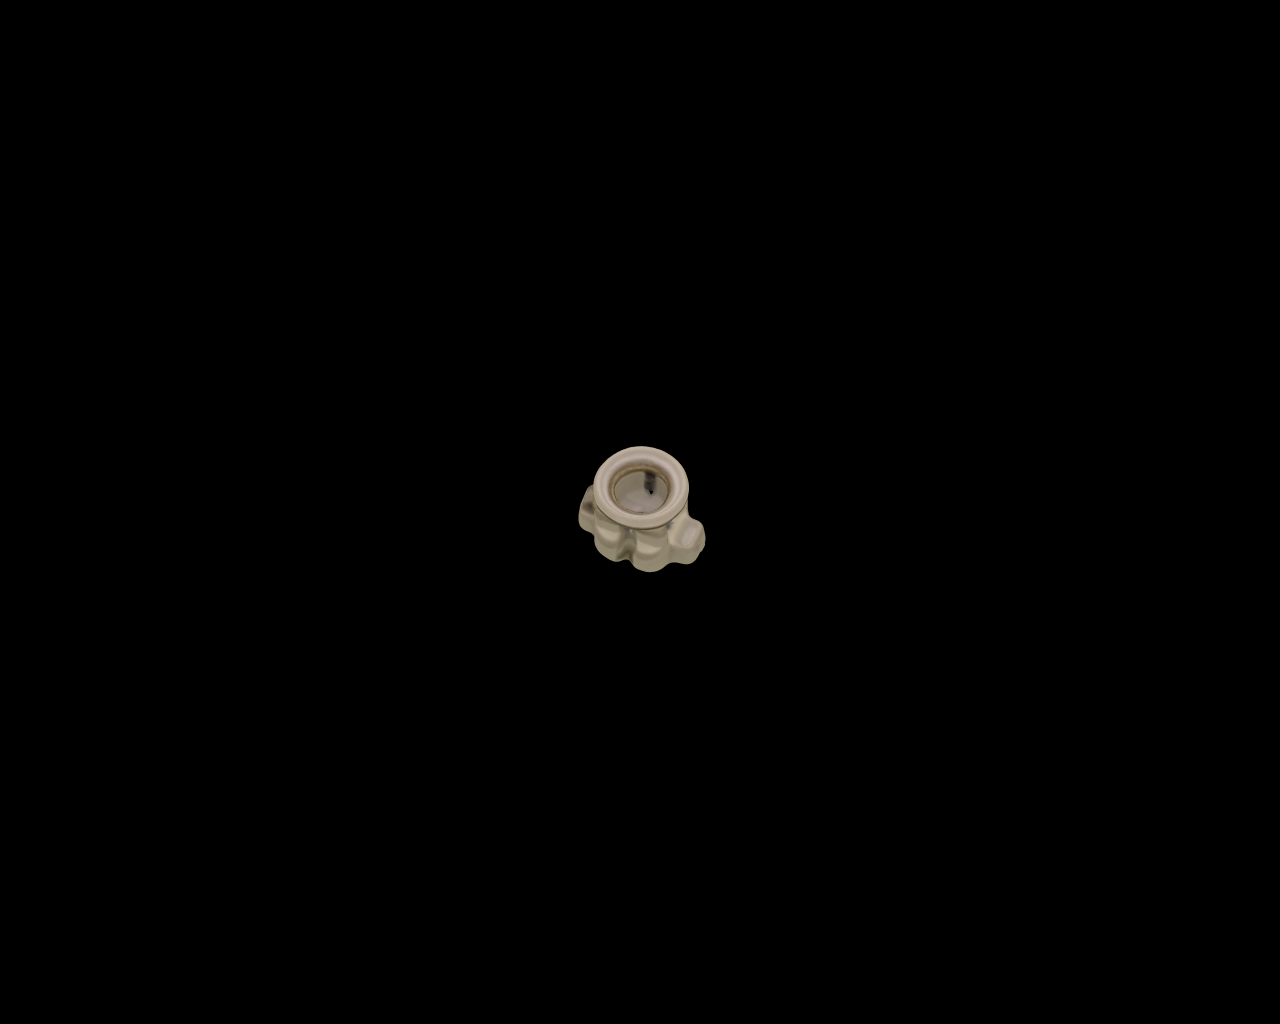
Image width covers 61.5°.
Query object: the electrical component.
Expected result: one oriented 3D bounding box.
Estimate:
[{"bbox_3d":[0.001,-0.003,0.650,0.078,0.058,0.056,20,-31,13],"label":"electrical component"}]
